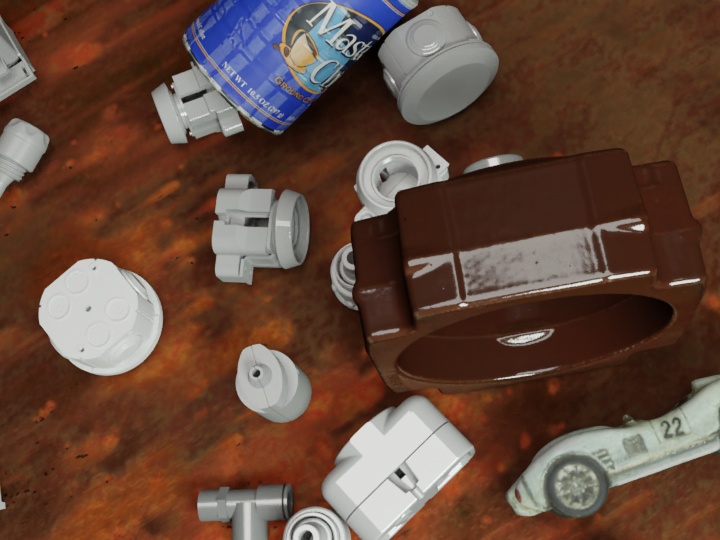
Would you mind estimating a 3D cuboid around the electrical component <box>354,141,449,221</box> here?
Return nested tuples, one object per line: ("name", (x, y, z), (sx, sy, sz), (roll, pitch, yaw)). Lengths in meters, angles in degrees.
("electrical component", (0.028, -0.059, 0.774), (0.078, 0.057, 0.058), (-45, 73, -5))

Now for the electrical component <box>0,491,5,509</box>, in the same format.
("electrical component", (-0.361, 0.153, 0.748), (0.186, 0.105, 0.060), (-14, 73, 5))

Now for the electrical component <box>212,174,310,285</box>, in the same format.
("electrical component", (-0.070, -0.030, 0.781), (0.057, 0.058, 0.078), (2, 75, 12))

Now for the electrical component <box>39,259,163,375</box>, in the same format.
("electrical component", (-0.189, 0.034, 0.784), (0.080, 0.051, 0.080), (-2, 74, 8))

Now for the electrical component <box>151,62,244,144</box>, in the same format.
("electrical component", (-0.126, -0.126, 0.823), (0.055, 0.048, 0.066), (-21, 73, -6))

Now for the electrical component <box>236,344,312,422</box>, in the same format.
("electrical component", (-0.062, 0.078, 0.737), (0.043, 0.081, 0.043), (-2, 74, 8))

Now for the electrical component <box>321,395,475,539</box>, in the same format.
("electrical component", (0.023, 0.132, 0.723), (0.095, 0.053, 0.059), (-44, 73, -5))

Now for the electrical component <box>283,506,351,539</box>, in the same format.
("electrical component", (-0.030, 0.178, 0.714), (0.043, 0.062, 0.043), (-2, 74, 7))

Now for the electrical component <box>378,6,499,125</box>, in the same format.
("electrical component", (0.056, -0.148, 0.784), (0.080, 0.080, 0.051), (-29, 68, 0))

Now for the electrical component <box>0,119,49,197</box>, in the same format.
("electrical component", (-0.271, -0.085, 0.839), (0.035, 0.035, 0.061), (26, 82, 14))

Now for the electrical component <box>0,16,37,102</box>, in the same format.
("electrical component", (-0.332, -0.155, 0.852), (0.121, 0.063, 0.078), (-33, 72, -1))

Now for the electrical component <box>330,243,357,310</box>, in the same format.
("electrical component", (0.000, 0.000, 0.759), (0.048, 0.062, 0.048), (-2, 74, 7))

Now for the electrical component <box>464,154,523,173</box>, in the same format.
("electrical component", (0.102, -0.045, 0.768), (0.044, 0.044, 0.065), (-13, 78, 5))
